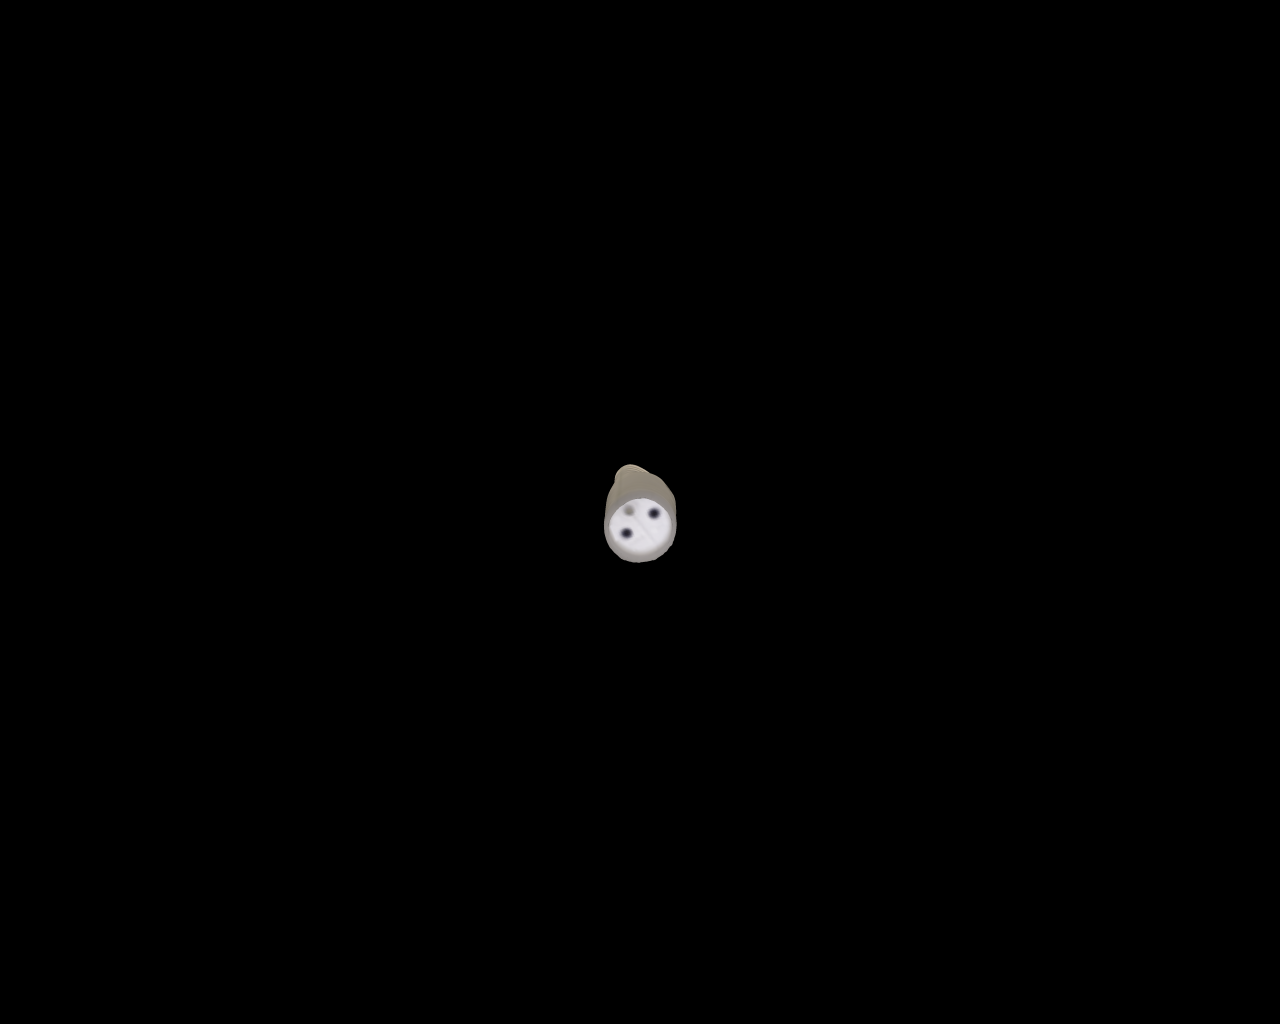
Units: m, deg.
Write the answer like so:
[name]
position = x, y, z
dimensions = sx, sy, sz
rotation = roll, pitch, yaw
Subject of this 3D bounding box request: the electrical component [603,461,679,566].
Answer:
[electrical component]
position = 0.001, -0.003, 0.650
dimensions = 0.043, 0.043, 0.081
rotation = 0, 20, 0
